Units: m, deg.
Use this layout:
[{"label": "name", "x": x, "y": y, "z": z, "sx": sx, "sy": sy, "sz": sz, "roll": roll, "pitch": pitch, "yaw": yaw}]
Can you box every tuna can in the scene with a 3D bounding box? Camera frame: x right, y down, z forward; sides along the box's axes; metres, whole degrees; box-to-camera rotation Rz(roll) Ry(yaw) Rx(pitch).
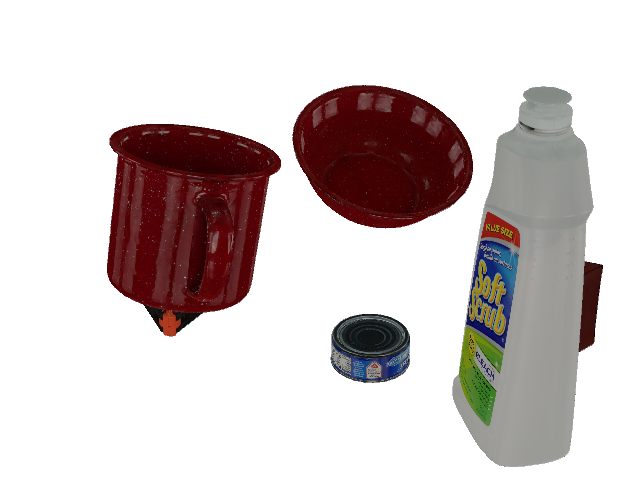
[{"label": "tuna can", "x": 0.054, "y": 0.114, "z": 1.145, "sx": 0.086, "sy": 0.034, "sz": 0.086, "roll": 0, "pitch": 29, "yaw": 0}]

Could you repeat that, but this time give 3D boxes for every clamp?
[{"label": "clamp", "x": -0.146, "y": 0.023, "z": 1.064, "sx": 0.120, "sy": 0.039, "sz": 0.171, "roll": 5, "pitch": 38, "yaw": 12}]

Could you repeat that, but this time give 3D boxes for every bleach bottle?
[{"label": "bleach bottle", "x": 0.132, "y": 0.020, "z": 0.689, "sx": 0.068, "sy": 0.251, "sz": 0.102, "roll": -7, "pitch": 30, "yaw": -10}]

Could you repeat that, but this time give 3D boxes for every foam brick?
[{"label": "foam brick", "x": 0.221, "y": 0.058, "z": 0.977, "sx": 0.053, "sy": 0.078, "sz": 0.051, "roll": 12, "pitch": 17, "yaw": 34}]

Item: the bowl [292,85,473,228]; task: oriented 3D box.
[{"label": "bowl", "x": 0.051, "y": -0.064, "z": 0.949, "sx": 0.162, "sy": 0.162, "sz": 0.055, "roll": 0, "pitch": -40, "yaw": -13}]

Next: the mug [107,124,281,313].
[{"label": "mug", "x": -0.069, "y": -0.008, "z": 0.578, "sx": 0.093, "sy": 0.081, "sz": 0.117, "roll": 1, "pitch": 22, "yaw": -24}]
